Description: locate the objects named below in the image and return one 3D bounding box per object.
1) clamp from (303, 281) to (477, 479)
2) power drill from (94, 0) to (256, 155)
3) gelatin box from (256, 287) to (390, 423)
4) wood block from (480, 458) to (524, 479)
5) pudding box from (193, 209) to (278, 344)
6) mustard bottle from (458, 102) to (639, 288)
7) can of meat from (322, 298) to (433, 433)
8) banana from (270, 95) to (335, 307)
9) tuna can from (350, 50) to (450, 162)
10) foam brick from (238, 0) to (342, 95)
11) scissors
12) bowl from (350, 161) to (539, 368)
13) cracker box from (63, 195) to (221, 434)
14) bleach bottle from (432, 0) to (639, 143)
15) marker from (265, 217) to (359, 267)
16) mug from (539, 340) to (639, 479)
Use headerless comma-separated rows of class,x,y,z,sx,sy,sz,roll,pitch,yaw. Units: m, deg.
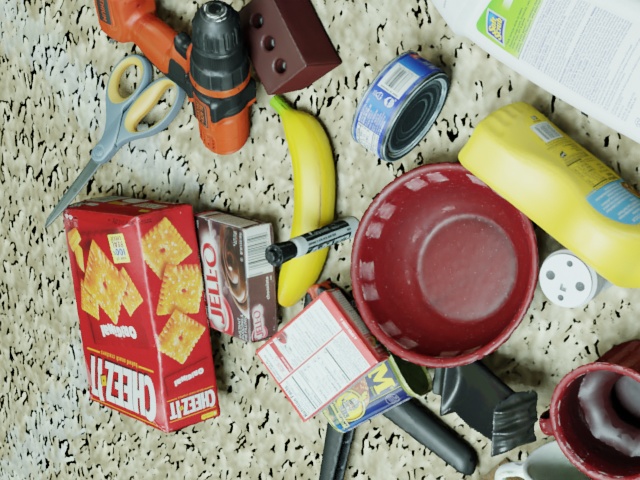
clamp,0.044,0.135,0.957,0.165,0.036,0.210,-15,89,29
power drill,-0.130,-0.182,0.943,0.188,0.057,0.184,48,158,22
gelatin box,0.001,0.094,0.876,0.089,0.030,0.073,-42,76,22
wood block,0.180,0.295,0.868,0.206,0.090,0.090,47,125,17
pudding box,-0.081,0.033,1.010,0.090,0.039,0.113,14,110,49
mustard bottle,0.195,-0.021,0.765,0.192,0.096,0.058,42,121,20
can of meat,0.033,0.103,0.910,0.084,0.057,0.102,-32,79,23
banana,-0.014,-0.030,0.959,0.070,0.037,0.198,20,114,57
tuna can,0.064,-0.105,0.845,0.034,0.085,0.086,38,122,20
foam brick,-0.029,-0.171,0.918,0.053,0.051,0.078,-31,84,38
scissors,-0.218,-0.106,1.060,0.202,0.016,0.096,-35,69,17
bowl,0.106,0.021,0.852,0.162,0.055,0.162,-4,83,32
cracker box,-0.182,0.068,1.063,0.164,0.071,0.214,8,108,51
bleach bottle,0.173,-0.162,0.765,0.251,0.067,0.103,37,121,25
marker,-0.006,0.001,0.904,0.020,0.120,0.020,11,109,34
mug,0.220,0.126,0.796,0.117,0.081,0.093,-21,90,38
